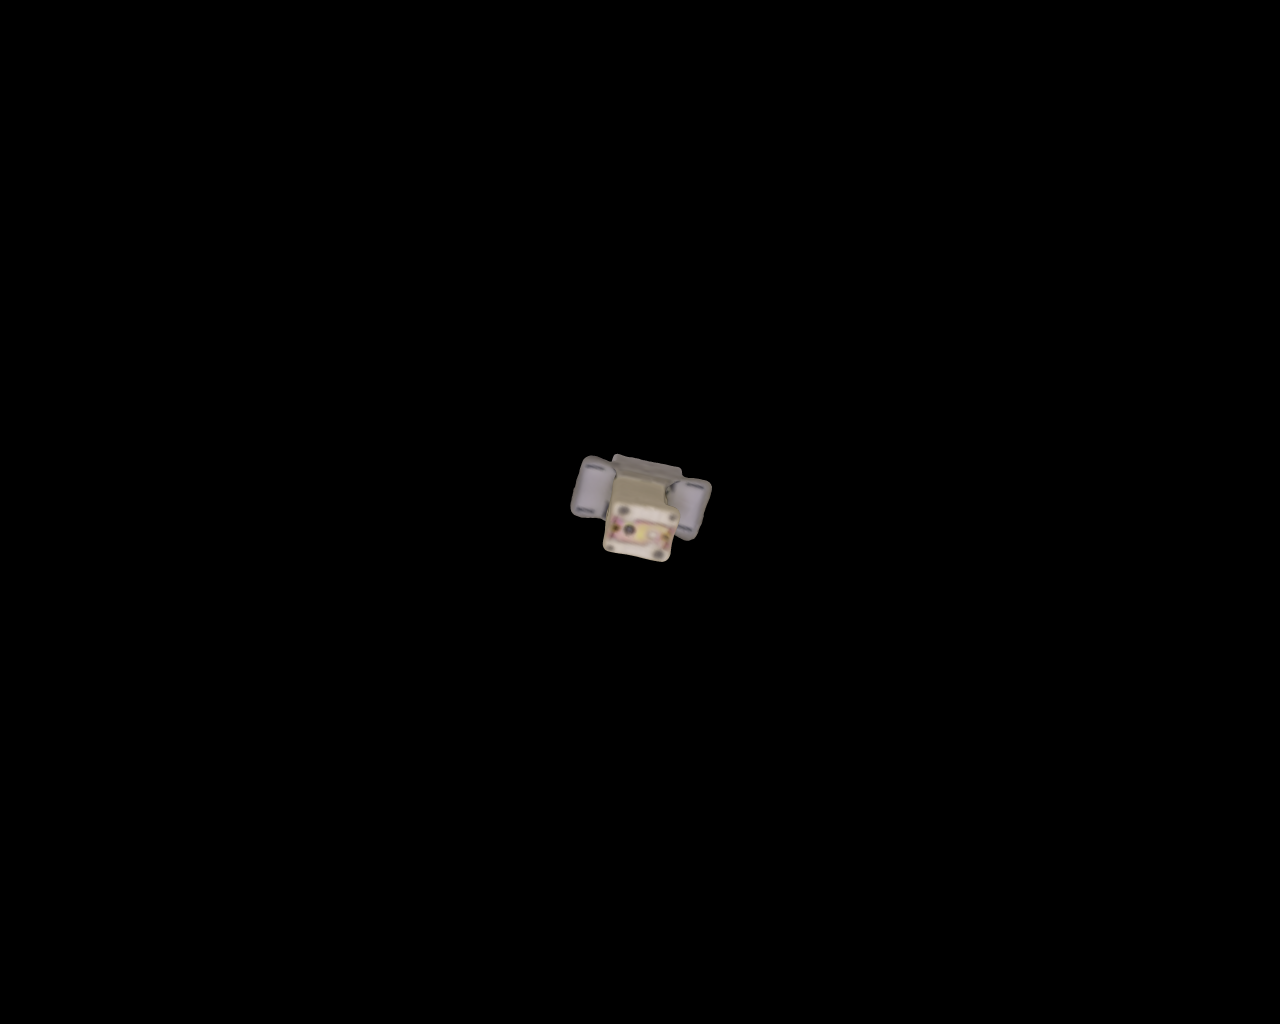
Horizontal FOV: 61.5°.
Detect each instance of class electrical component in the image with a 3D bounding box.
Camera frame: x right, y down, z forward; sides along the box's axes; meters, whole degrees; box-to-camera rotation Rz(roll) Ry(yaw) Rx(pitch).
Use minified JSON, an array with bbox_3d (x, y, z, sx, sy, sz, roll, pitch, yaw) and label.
[{"bbox_3d":[0.001,-0.003,0.650,0.081,0.042,0.064,11,30,-7],"label":"electrical component"}]
